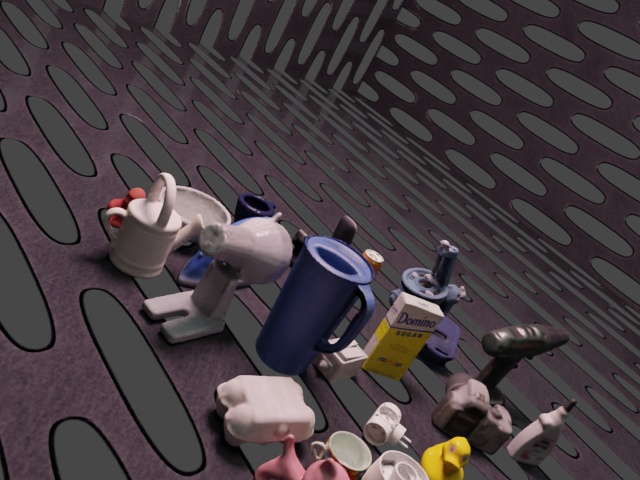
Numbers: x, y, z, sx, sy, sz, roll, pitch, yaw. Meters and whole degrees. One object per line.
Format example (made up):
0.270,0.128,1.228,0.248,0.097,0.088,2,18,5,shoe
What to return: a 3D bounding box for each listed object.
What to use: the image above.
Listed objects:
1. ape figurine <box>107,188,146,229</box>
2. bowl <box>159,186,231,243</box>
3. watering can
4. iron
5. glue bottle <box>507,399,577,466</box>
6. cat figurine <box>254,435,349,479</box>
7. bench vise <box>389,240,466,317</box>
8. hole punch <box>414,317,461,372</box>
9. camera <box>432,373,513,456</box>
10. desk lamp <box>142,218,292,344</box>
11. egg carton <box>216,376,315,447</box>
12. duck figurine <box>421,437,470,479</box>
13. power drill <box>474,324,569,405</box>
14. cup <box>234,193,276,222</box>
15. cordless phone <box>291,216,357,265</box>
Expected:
-0.379,-0.065,1.149,0.077,0.092,0.076,38,25,18,ape figurine
-0.282,-0.044,1.241,0.168,0.074,0.167,25,24,-12,bowl
-0.299,-0.034,1.050,0.100,0.194,0.173,43,27,28,watering can
-0.173,0.012,1.172,0.118,0.141,0.259,39,25,19,iron
0.446,0.373,1.127,0.078,0.173,0.037,19,25,-23,glue bottle
-0.012,0.320,0.770,0.127,0.117,0.067,42,26,26,cat figurine
0.295,0.096,1.450,0.208,0.219,0.121,1,36,-48,bench vise
0.263,0.228,1.309,0.108,0.091,0.101,29,23,-2,hole punch
0.307,0.329,1.146,0.143,0.100,0.137,29,23,-2,camera
-0.167,0.058,0.995,0.117,0.213,0.204,41,26,25,desk lamp
-0.082,0.261,0.868,0.151,0.069,0.107,12,29,-36,egg carton
0.225,0.373,0.981,0.077,0.086,0.105,35,24,11,duck figurine
0.424,0.268,1.269,0.230,0.208,0.075,12,29,-35,power drill
-0.161,-0.052,1.373,0.091,0.095,0.118,41,26,24,cup
0.012,0.005,1.347,0.094,0.185,0.147,-1,38,-50,cordless phone
